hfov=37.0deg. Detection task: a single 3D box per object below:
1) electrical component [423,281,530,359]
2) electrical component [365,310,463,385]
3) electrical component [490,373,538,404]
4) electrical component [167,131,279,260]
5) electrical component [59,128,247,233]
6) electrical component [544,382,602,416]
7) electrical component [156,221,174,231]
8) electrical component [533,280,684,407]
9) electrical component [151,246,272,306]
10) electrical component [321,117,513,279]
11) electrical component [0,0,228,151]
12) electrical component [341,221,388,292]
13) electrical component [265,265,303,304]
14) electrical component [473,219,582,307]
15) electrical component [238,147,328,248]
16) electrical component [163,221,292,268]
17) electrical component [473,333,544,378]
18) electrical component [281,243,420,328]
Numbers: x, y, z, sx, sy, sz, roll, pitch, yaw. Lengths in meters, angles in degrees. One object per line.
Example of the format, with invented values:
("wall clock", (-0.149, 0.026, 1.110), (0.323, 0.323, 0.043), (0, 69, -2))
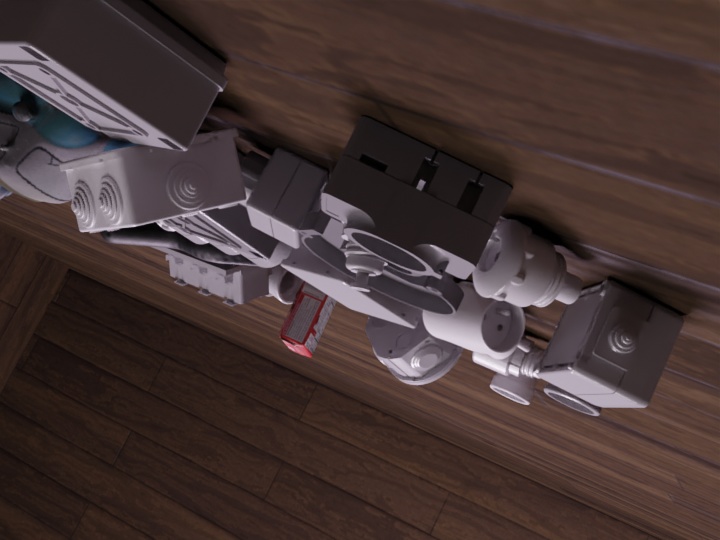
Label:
("electrical component", (0.102, 0.045, 0.852), (0.079, 0.044, 0.077), (31, 169, -30))
("electrical component", (0.049, 0.057, 0.952), (0.080, 0.080, 0.051), (17, 162, 44))
("electrical component", (0.148, 0.096, 0.996), (0.040, 0.046, 0.040), (25, 171, 5))
("electrical component", (-0.123, -0.063, 0.829), (0.109, 0.056, 0.109), (18, 167, 39))
("electrical component", (-0.132, -0.056, 0.692), (0.100, 0.048, 0.100), (-17, -171, -36))
("electrical component", (0.168, 0.074, 0.798), (0.045, 0.055, 0.045), (25, 171, 5))
("electrical component", (-0.180, -0.069, 0.990), (0.048, 0.048, 0.062), (19, 162, 36))
("electrical component", (0.158, 0.049, 0.667), (0.061, 0.061, 0.096), (27, 171, -3))
("electrical component", (-0.149, -0.010, 1.124), (0.121, 0.063, 0.079), (19, -152, 39))
("electrical component", (0.028, -0.034, 0.584), (0.089, 0.055, 0.050), (26, 171, 2))
("electrical component", (-0.148, -0.118, 0.597), (0.109, 0.056, 0.109), (34, 168, -38))
("electrical component", (0.008, -0.027, 0.630), (0.040, 0.078, 0.040), (11, 172, 2))
("electrical component", (-0.091, 0.009, 1.168), (0.055, 0.045, 0.045), (19, 168, 42))
("electrical component", (0.100, 0.002, 0.625), (0.062, 0.048, 0.048), (22, 173, -23))
("electrical component", (-0.066, -0.057, 0.742), (0.077, 0.047, 0.065), (27, 170, 2))
("electrical component", (-0.104, -0.037, 0.930), (0.138, 0.052, 0.074), (18, 168, 40))
("electrical component", (0.134, 0.073, 0.927), (0.078, 0.040, 0.040), (23, 170, 20))
("electrical component", (0.000, 0.000, 0.863), (0.100, 0.048, 0.100), (33, 168, -37))
